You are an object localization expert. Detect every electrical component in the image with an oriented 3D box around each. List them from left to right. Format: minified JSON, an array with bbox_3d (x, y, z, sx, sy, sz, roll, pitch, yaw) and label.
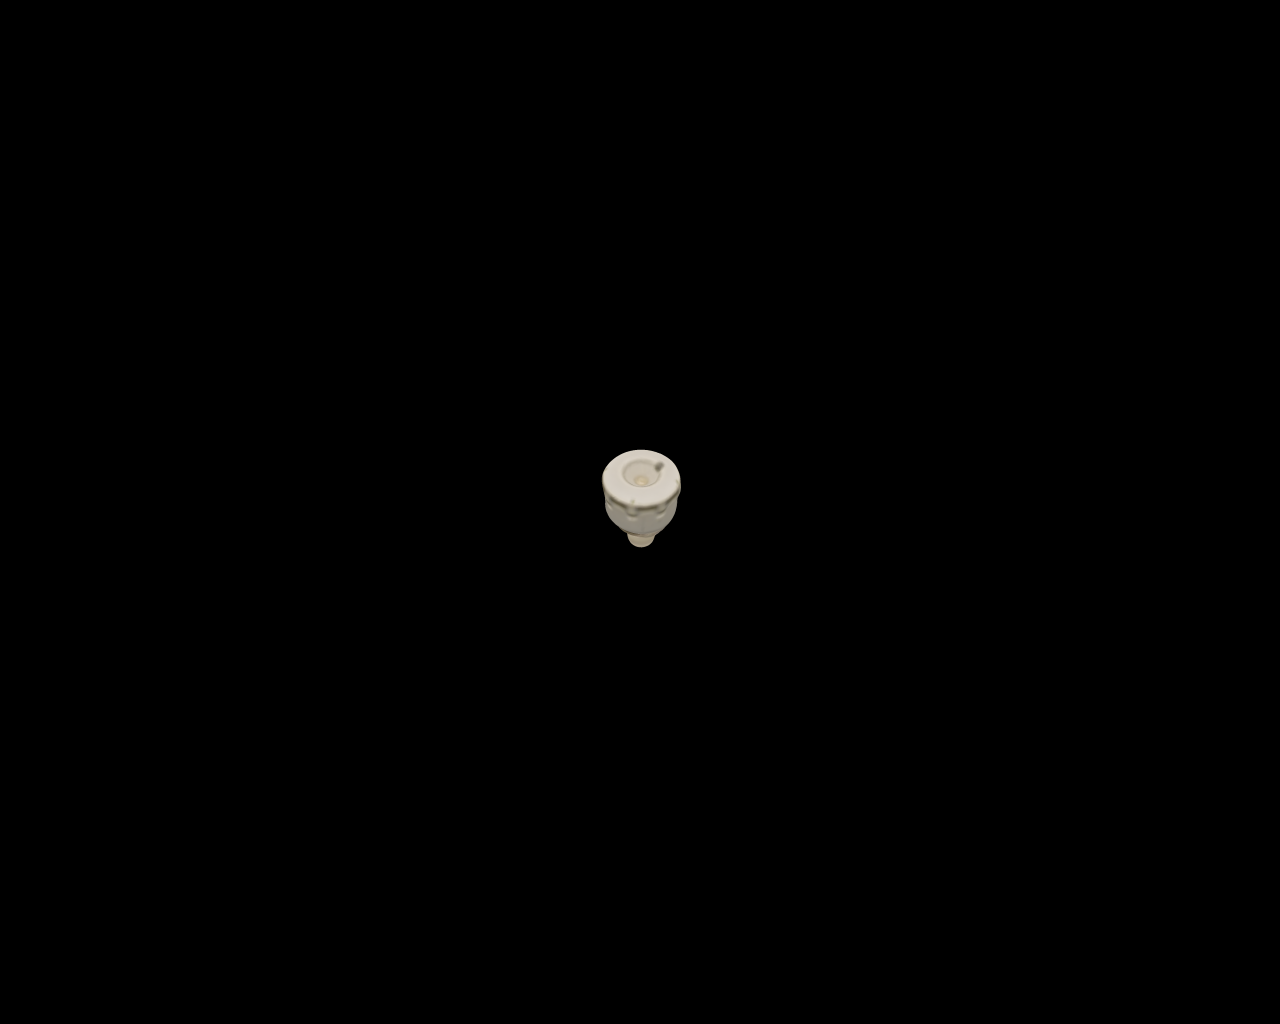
[{"bbox_3d":[0.001,-0.003,0.650,0.048,0.048,0.062,0,-43,0],"label":"electrical component"}]
